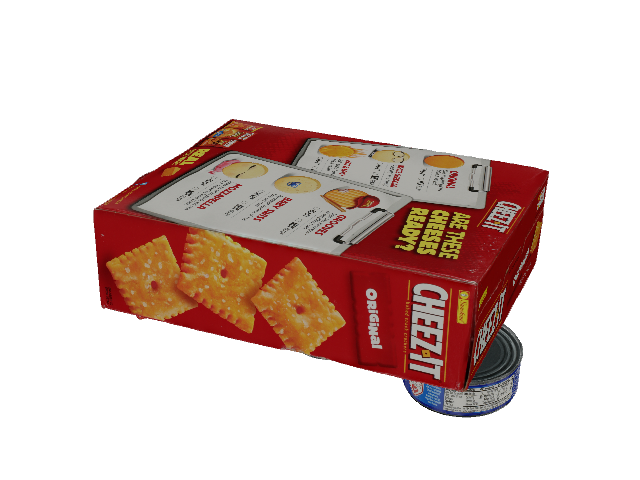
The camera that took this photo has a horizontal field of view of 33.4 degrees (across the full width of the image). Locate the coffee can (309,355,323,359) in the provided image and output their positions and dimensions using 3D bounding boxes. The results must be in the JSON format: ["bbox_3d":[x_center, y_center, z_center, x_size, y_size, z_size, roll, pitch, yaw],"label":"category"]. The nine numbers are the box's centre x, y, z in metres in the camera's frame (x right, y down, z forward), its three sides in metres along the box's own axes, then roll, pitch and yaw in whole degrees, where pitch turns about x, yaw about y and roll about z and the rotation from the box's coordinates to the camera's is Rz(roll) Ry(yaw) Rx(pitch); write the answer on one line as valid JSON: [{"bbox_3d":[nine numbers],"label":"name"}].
[{"bbox_3d":[0.016,0.085,1.520,0.103,0.140,0.103,0,20,0],"label":"coffee can"}]

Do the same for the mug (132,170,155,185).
[{"bbox_3d":[-0.168,-0.018,1.187,0.093,0.081,0.117,19,39,24],"label":"mug"}]

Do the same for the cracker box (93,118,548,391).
[{"bbox_3d":[0.006,0.000,0.611,0.214,0.072,0.164,12,28,20],"label":"cracker box"}]

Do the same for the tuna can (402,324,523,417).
[{"bbox_3d":[0.102,0.089,0.774,0.086,0.034,0.086,0,31,0],"label":"tuna can"}]

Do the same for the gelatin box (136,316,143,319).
[{"bbox_3d":[-0.094,0.020,0.795,0.089,0.030,0.073,-15,24,21],"label":"gelatin box"}]
